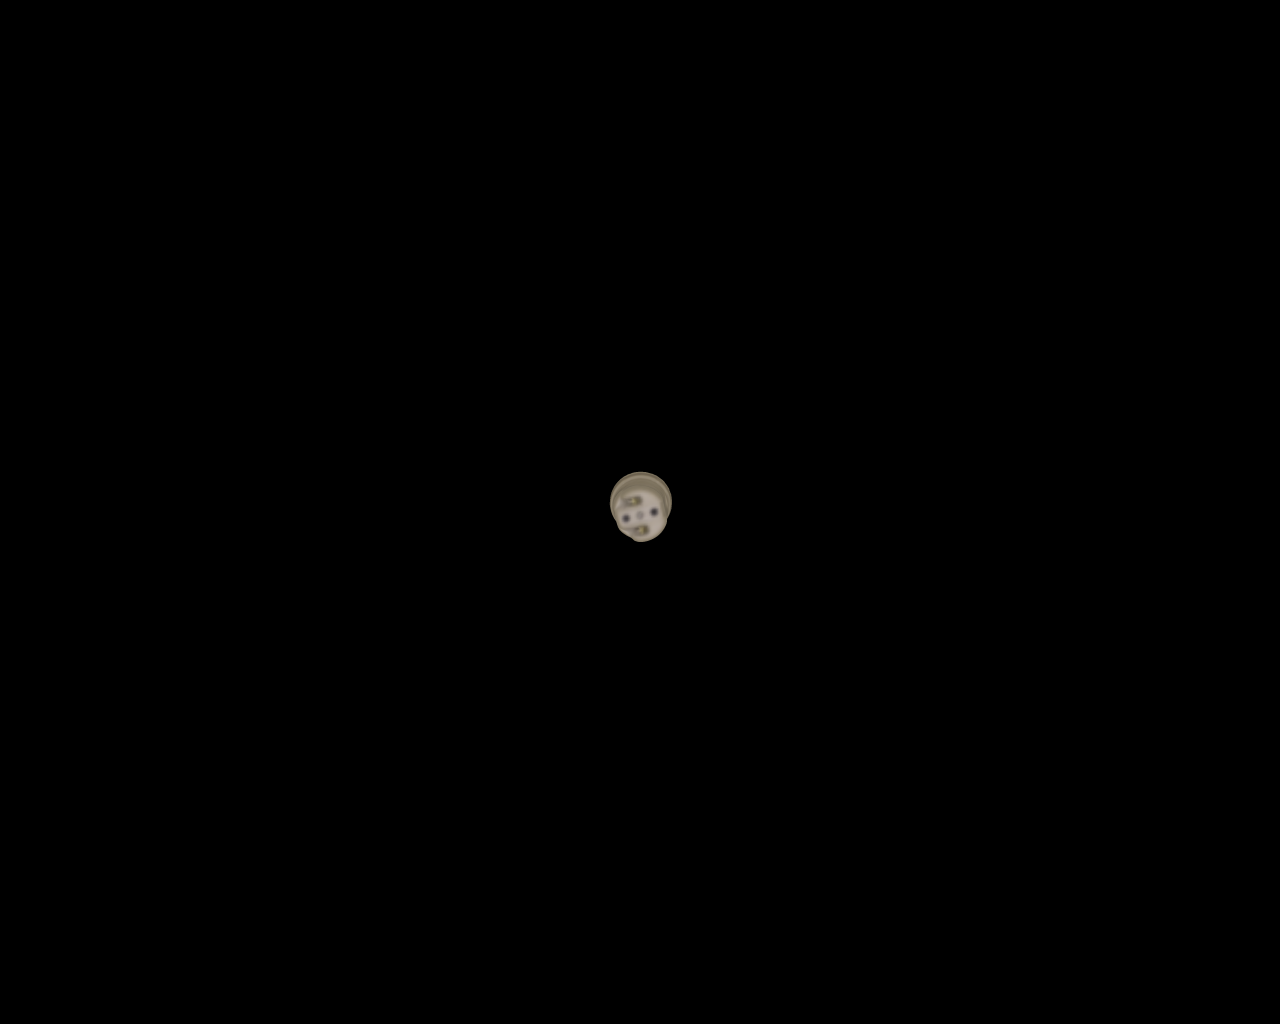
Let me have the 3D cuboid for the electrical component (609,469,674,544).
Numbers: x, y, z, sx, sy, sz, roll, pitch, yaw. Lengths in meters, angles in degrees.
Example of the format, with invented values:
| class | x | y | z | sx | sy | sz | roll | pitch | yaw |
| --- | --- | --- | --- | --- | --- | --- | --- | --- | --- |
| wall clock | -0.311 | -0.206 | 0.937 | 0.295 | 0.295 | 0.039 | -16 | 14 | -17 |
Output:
| class | x | y | z | sx | sy | sz | roll | pitch | yaw |
| --- | --- | --- | --- | --- | --- | --- | --- | --- | --- |
| electrical component | 0.001 | -0.003 | 0.650 | 0.040 | 0.040 | 0.046 | 0 | 12 | 0 |
